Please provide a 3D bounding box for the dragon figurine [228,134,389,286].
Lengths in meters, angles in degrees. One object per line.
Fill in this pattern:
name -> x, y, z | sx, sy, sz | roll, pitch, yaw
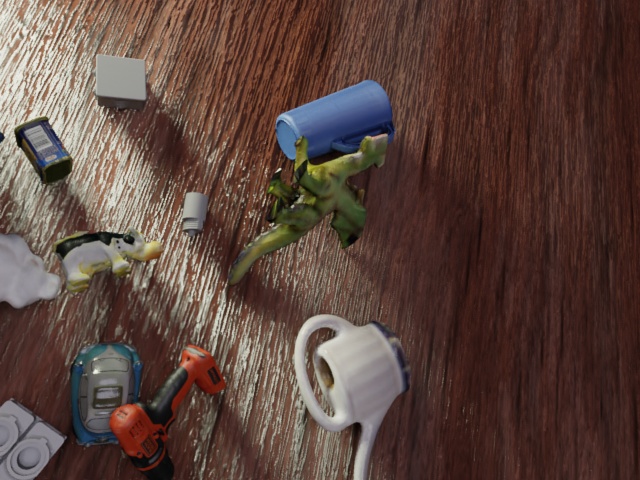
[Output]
dragon figurine -> 0.003, -0.053, 1.045 | 0.240, 0.124, 0.409 | 28, 96, -33

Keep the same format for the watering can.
watering can -> 0.081, 0.298, 0.984 | 0.226, 0.102, 0.350 | -18, 80, -29

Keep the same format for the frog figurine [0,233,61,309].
frog figurine -> -0.495, 0.058, 0.797 | 0.159, 0.120, 0.141 | 22, 47, -5
